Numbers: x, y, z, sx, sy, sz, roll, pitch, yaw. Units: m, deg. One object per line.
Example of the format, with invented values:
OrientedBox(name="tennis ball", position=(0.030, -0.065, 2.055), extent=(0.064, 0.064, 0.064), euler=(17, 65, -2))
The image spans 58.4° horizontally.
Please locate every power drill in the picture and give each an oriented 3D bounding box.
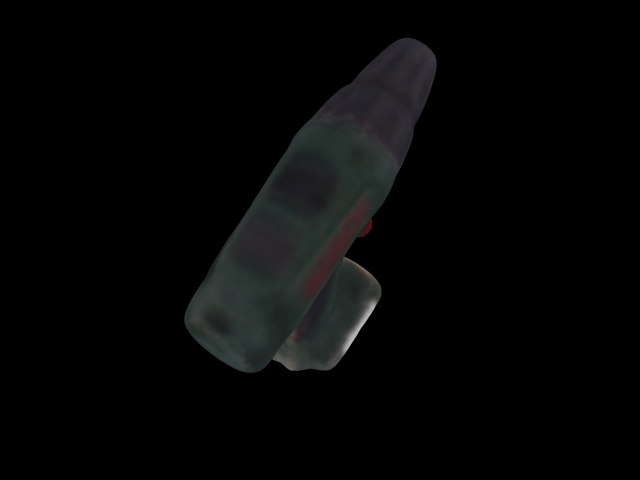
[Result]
OrientedBox(name="power drill", position=(0.004, 0.001, 0.400), extent=(0.075, 0.208, 0.230), euler=(28, 62, 16))
